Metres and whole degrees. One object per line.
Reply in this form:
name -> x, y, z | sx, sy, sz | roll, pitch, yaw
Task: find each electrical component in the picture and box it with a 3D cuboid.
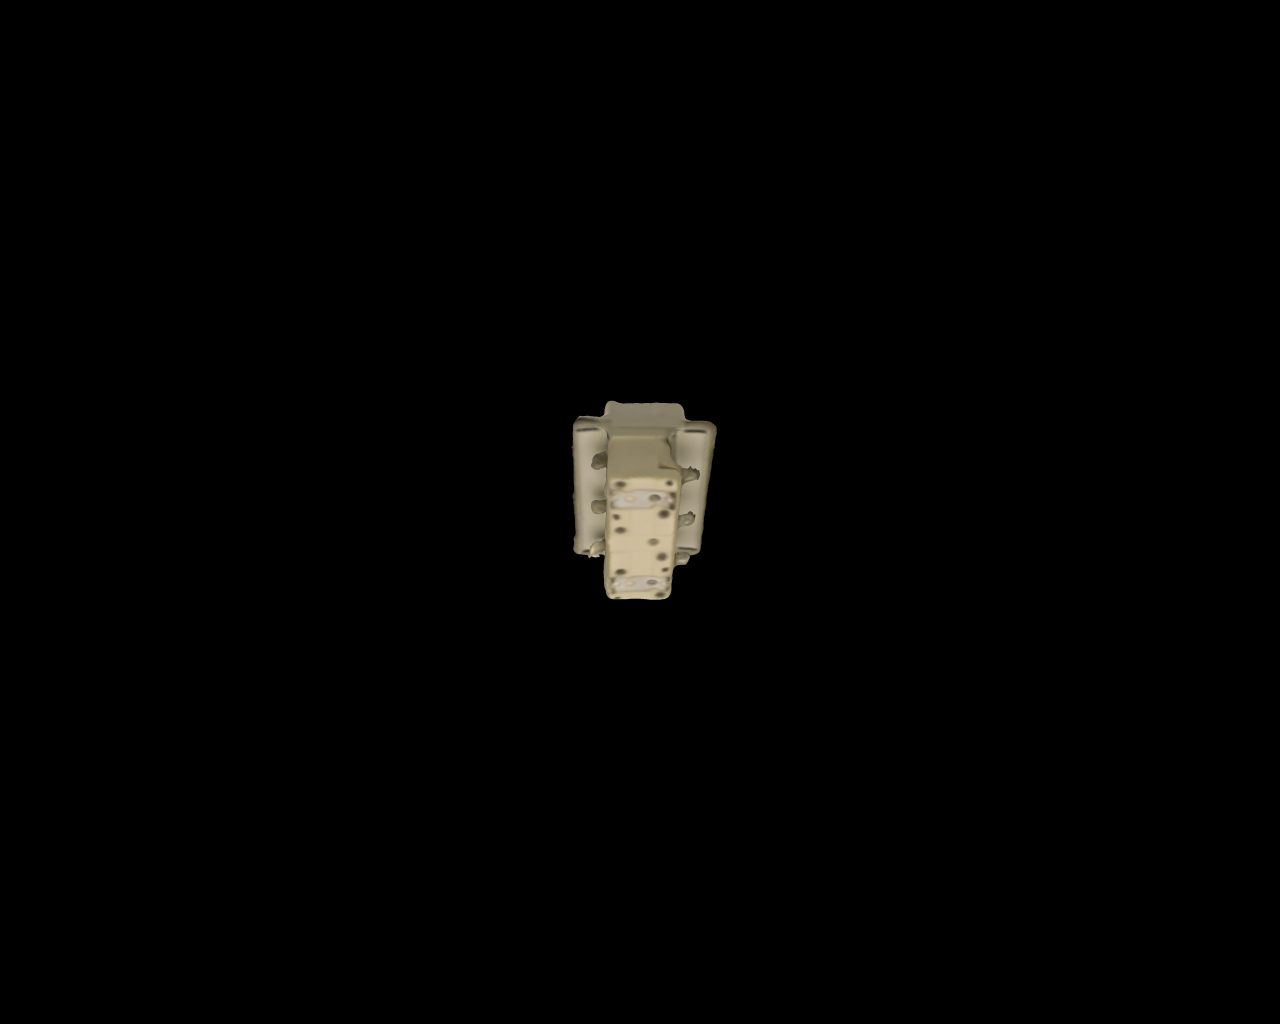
electrical component -> 0.001, -0.003, 0.650 | 0.079, 0.063, 0.121 | 2, -40, -2
